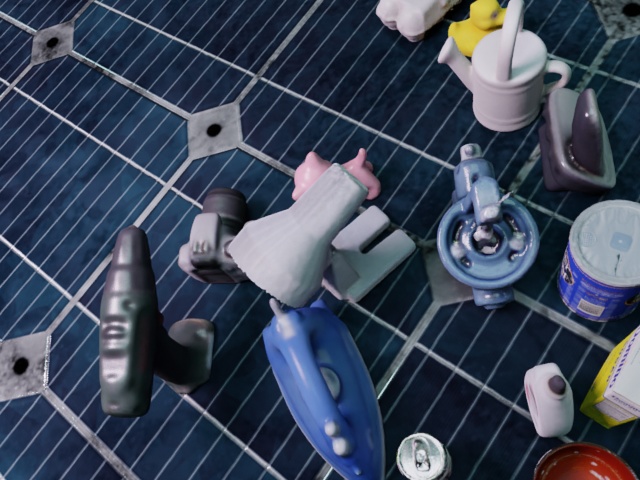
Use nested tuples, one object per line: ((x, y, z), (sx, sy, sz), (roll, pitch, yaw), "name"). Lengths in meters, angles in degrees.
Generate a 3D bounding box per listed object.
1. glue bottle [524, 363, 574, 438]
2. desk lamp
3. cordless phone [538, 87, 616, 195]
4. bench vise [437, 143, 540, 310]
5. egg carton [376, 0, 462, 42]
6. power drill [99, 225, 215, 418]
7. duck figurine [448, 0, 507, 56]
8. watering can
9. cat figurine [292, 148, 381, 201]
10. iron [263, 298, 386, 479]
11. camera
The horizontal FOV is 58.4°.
((0.251, 0.168, 0.624), (0.037, 0.173, 0.078), (-16, 63, 9), "glue bottle")
((0.007, 0.003, 0.746), (0.203, 0.214, 0.117), (-41, 62, -5), "desk lamp")
((0.339, -0.154, 0.739), (0.094, 0.185, 0.147), (-8, 64, 13), "cordless phone")
((0.189, -0.037, 0.708), (0.121, 0.220, 0.207), (-25, 62, 4), "bench vise")
((0.175, -0.409, 0.968), (0.150, 0.069, 0.107), (-46, 62, -7), "egg carton")
((-0.218, 0.122, 0.759), (0.075, 0.209, 0.229), (-6, 65, 14), "power drill")
((0.255, -0.344, 0.906), (0.104, 0.086, 0.077), (4, 67, 18), "duck figurine")
((0.255, -0.245, 0.799), (0.172, 0.194, 0.101), (-8, 64, 13), "watering can")
((0.018, -0.093, 0.841), (0.128, 0.118, 0.067), (-26, 62, 3), "cat figurine")
((0.005, 0.188, 0.703), (0.118, 0.142, 0.258), (-29, 62, 2), "iron")
((-0.136, -0.013, 0.858), (0.143, 0.101, 0.137), (-4, 65, 15), "camera")
